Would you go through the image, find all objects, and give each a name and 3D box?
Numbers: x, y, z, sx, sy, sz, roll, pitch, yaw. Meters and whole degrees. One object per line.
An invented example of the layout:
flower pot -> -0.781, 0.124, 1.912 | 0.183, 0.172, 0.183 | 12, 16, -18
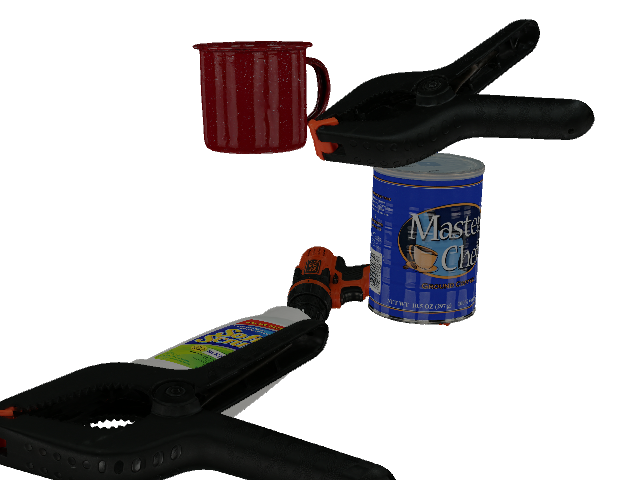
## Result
mug -> -0.042, -0.115, 0.841 | 0.117, 0.081, 0.093 | -11, 16, -36
clamp -> 0.081, -0.080, 0.667 | 0.171, 0.039, 0.120 | -23, 35, -3
power drill -> 0.056, 0.062, 1.233 | 0.188, 0.057, 0.184 | 1, 28, 6
coffee can -> 0.097, -0.005, 0.992 | 0.103, 0.140, 0.103 | 1, 15, 0
clamp -> -0.074, 0.091, 0.579 | 0.210, 0.036, 0.164 | 0, 25, -6
bleach bottle -> -0.085, 0.119, 1.089 | 0.103, 0.068, 0.250 | 15, 23, 26
